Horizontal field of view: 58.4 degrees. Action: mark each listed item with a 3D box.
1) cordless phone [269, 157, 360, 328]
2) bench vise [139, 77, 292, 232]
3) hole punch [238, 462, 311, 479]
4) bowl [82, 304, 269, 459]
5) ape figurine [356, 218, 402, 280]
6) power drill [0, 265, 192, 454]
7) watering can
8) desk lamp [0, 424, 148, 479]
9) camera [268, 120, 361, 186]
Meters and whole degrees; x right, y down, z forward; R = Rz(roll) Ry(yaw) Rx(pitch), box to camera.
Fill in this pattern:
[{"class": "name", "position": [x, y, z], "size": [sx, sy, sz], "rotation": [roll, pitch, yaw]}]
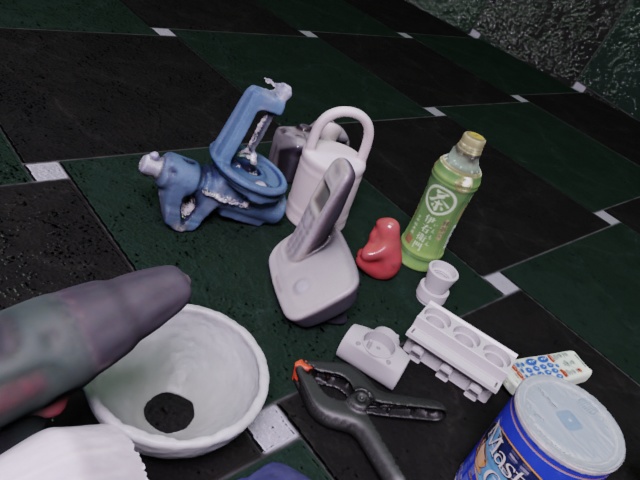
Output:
[{"class": "cordless phone", "position": [0.006, 0.003, 0.703], "size": [0.094, 0.185, 0.147], "rotation": [2, 37, -24]}, {"class": "bench vise", "position": [-0.121, -0.107, 0.761], "size": [0.208, 0.220, 0.121], "rotation": [-14, 46, -40]}, {"class": "hole punch", "position": [-0.042, 0.229, 0.445], "size": [0.101, 0.091, 0.109], "rotation": [37, 37, 24]}, {"class": "bowl", "position": [-0.135, 0.140, 0.535], "size": [0.167, 0.075, 0.167], "rotation": [14, 34, -9]}, {"class": "ape figurine", "position": [0.089, 0.006, 0.824], "size": [0.078, 0.092, 0.076], "rotation": [-19, 50, -43]}, {"class": "power drill", "position": [-0.204, 0.124, 0.402], "size": [0.230, 0.208, 0.075], "rotation": [-19, 50, -43]}, {"class": "watering can", "position": [0.015, -0.117, 0.868], "size": [0.101, 0.194, 0.172], "rotation": [-3, 40, -31]}, {"class": "desk lamp", "position": [-0.200, 0.200, 0.293], "size": [0.204, 0.213, 0.117], "rotation": [-7, 42, -34]}, {"class": "camera", "position": [0.004, -0.140, 0.979], "size": [0.143, 0.101, 0.136], "rotation": [-3, 40, -31]}]
